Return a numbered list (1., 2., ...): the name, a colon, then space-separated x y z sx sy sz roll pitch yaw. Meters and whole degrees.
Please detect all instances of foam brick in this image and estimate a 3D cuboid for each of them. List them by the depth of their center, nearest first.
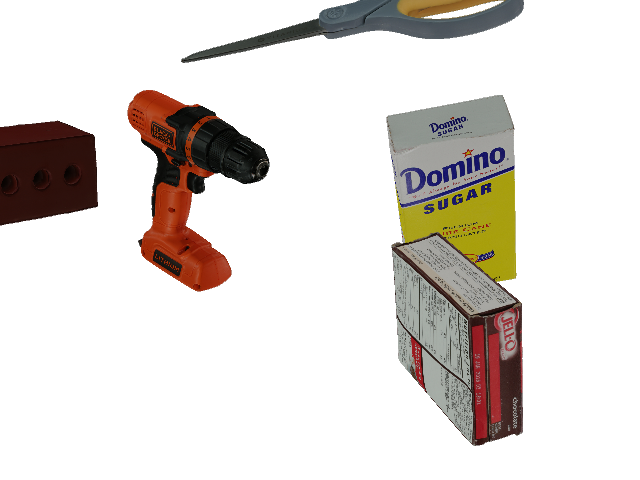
1. foam brick: -0.196 -0.046 0.710 0.078 0.053 0.051 -14 26 -37

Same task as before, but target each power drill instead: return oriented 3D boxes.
1. power drill: -0.125 -0.045 1.090 0.185 0.188 0.057 30 38 35

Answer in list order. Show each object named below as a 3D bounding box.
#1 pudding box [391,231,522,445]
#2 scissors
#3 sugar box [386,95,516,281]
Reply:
1. pudding box: 0.083 0.058 0.656 0.039 0.090 0.114 -13 26 -18
2. scissors: 0.021 -0.143 0.638 0.202 0.096 0.016 -1 -45 20
3. sugar box: 0.108 -0.031 0.857 0.093 0.048 0.176 -11 -40 3
